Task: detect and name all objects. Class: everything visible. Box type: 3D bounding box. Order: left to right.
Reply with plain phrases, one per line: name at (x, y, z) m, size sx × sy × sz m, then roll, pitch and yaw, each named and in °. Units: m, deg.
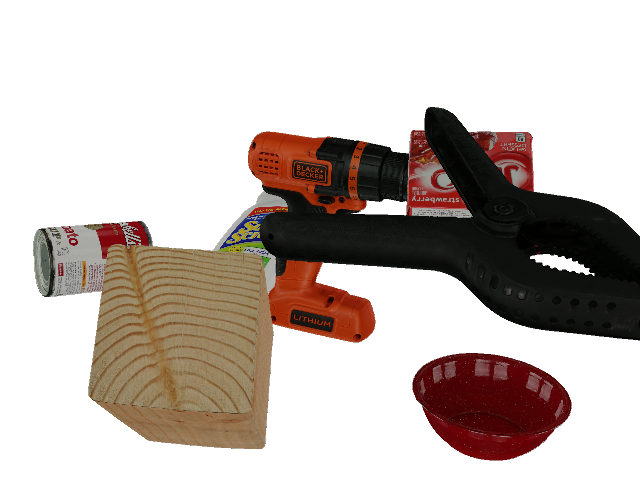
soup can at (-0.221, 0.018, 1.039) m, size 0.102 × 0.068 × 0.069 m, roll -5°, pitch 2°, yaw -28°
wood block at (-0.080, 0.076, 0.679) m, size 0.090 × 0.091 × 0.206 m, roll 4°, pitch -16°, yaw 1°
bleach bottle at (-0.072, 0.004, 1.250) m, size 0.103 × 0.068 × 0.250 m, roll 4°, pitch 34°, yaw 12°
power drill at (0.020, -0.003, 0.986) m, size 0.185 × 0.188 × 0.057 m, roll 11°, pitch 22°, yaw 18°
gelatin box at (0.107, -0.043, 0.762) m, size 0.089 × 0.073 × 0.030 m, roll 2°, pitch -37°, yaw 6°
clamp at (0.084, 0.001, 0.557) m, size 0.164 × 0.036 × 0.210 m, roll -31°, pitch 46°, yaw -33°
bowl at (0.173, 0.178, 1.099) m, size 0.162 × 0.055 × 0.162 m, roll 3°, pitch 23°, yaw -1°
